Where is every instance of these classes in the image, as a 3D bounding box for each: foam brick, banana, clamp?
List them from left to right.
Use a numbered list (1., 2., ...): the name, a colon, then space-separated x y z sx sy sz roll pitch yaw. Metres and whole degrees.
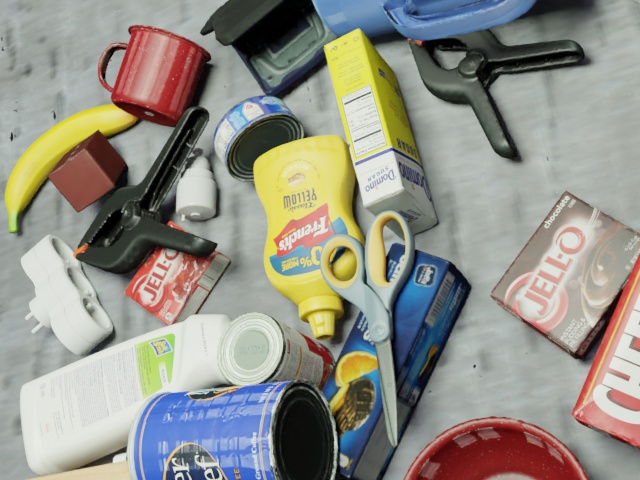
1. banana: -0.287 -0.095 1.190 0.198 0.037 0.070 -43 76 8
2. foam brick: -0.244 -0.073 1.126 0.053 0.051 0.078 -33 18 11
3. clamp: -0.173 -0.016 1.063 0.210 0.036 0.164 -36 49 31
4. clamp: 0.146 -0.146 0.986 0.172 0.039 0.120 23 78 38

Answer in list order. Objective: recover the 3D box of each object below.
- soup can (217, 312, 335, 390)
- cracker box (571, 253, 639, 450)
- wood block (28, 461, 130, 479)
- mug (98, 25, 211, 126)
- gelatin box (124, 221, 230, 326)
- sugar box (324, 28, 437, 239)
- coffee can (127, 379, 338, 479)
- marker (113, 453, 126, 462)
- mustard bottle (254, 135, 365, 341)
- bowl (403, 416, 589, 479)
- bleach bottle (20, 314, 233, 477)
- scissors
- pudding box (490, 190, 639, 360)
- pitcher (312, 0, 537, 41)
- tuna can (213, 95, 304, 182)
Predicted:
1. soup can: -0.038 0.109 0.942 0.069 0.102 0.068 -10 67 24
2. cracker box: 0.313 0.099 0.768 0.214 0.072 0.164 22 85 23
3. wood block: -0.203 0.261 0.974 0.206 0.090 0.091 -15 65 21
4. mug: -0.182 -0.174 1.130 0.117 0.093 0.081 16 83 12
5. gelatin box: -0.144 0.037 1.066 0.073 0.030 0.089 31 86 33
6. sugar box: 0.056 -0.097 0.981 0.048 0.093 0.176 -25 62 17
7. coffee can: -0.070 0.170 0.868 0.141 0.102 0.103 -10 67 29
8. marker: -0.140 0.199 1.008 0.121 0.020 0.020 -18 64 20
9. mustard bottle: -0.007 0.001 0.994 0.096 0.058 0.191 -14 65 16
10. bowl: 0.142 0.223 0.834 0.162 0.055 0.162 -10 67 23
11. bleach bottle: -0.164 0.142 1.018 0.251 0.068 0.102 -23 63 15
12. scissors: 0.035 0.071 0.900 0.096 0.016 0.201 -1 70 30
13. pudding box: 0.210 0.029 0.884 0.090 0.039 0.113 36 88 32
14. pitcher: 0.109 -0.254 0.977 0.243 0.149 0.145 -10 98 36
15. tuna can: -0.061 -0.099 1.044 0.086 0.086 0.034 -40 57 8
